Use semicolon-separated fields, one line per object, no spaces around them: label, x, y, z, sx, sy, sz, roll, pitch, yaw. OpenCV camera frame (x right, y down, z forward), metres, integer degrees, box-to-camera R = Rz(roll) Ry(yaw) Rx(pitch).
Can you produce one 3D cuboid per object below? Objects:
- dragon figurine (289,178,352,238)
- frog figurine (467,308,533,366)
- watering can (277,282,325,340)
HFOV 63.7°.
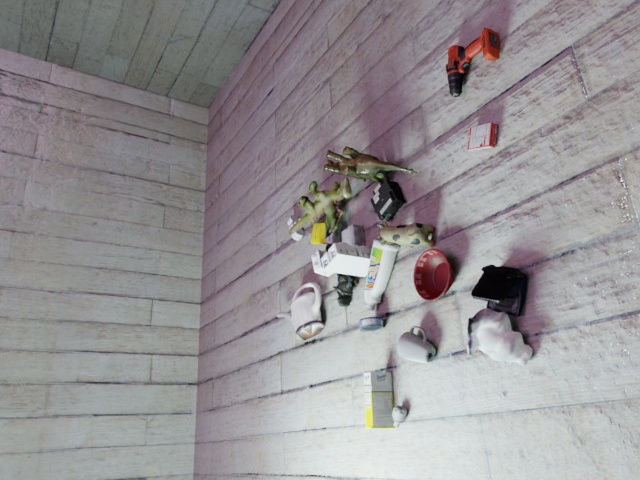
dragon figurine;0.007;-0.109;2.166;0.121;0.404;0.248;19;29;-31
frog figurine;0.470;0.252;1.337;0.160;0.136;0.124;8;13;25
watering can;-0.082;0.327;2.210;0.104;0.229;0.341;12;-40;-32
